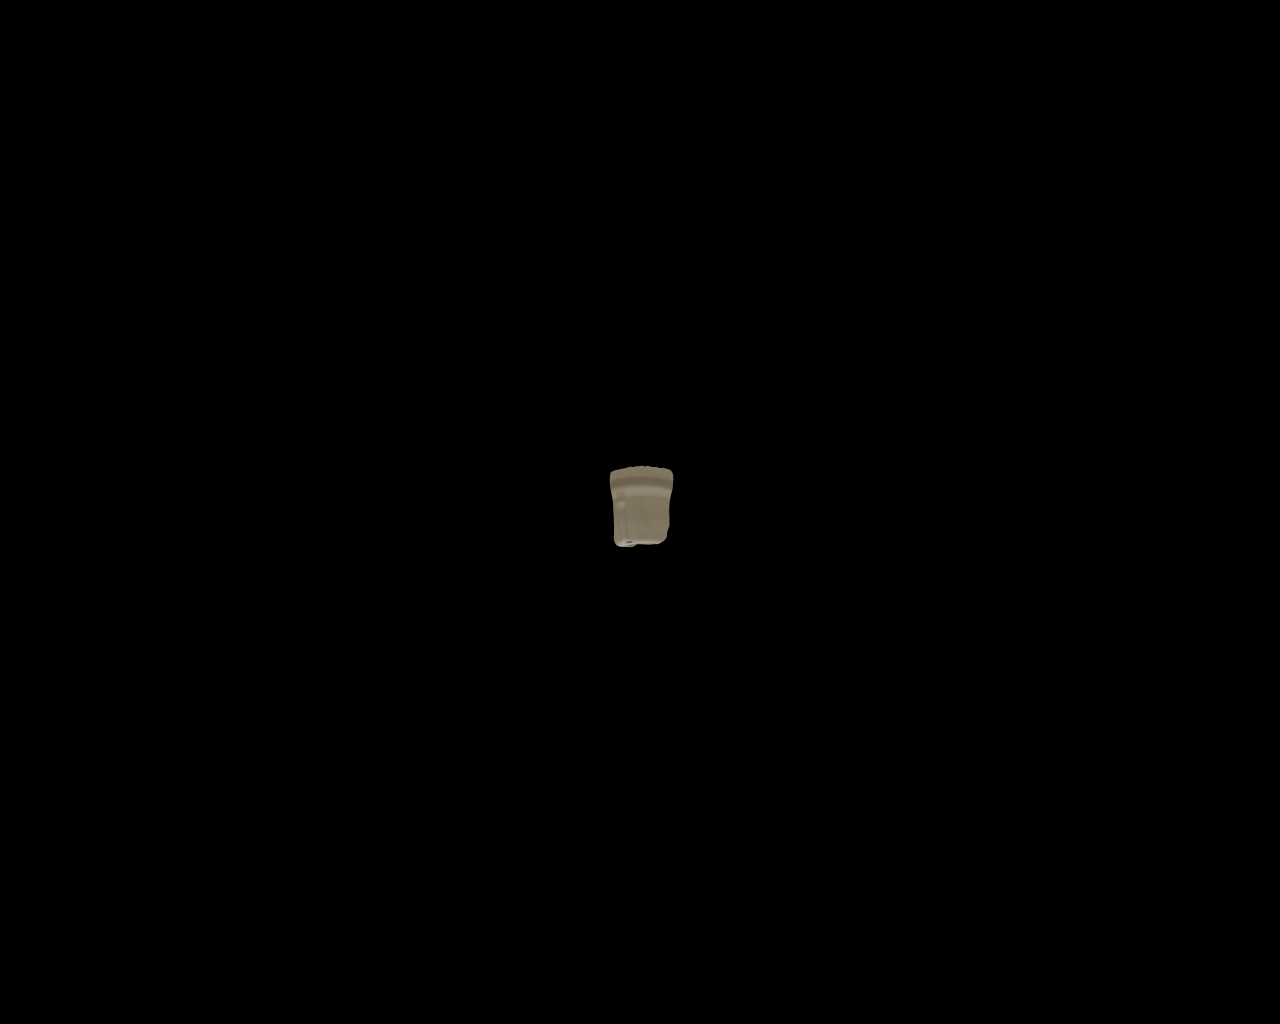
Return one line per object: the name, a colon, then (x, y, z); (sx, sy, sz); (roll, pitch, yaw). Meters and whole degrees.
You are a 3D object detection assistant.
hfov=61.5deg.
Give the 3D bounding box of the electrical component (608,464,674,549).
electrical component: (0.001, -0.003, 0.650); (0.040, 0.046, 0.040); (0, -11, 0)
